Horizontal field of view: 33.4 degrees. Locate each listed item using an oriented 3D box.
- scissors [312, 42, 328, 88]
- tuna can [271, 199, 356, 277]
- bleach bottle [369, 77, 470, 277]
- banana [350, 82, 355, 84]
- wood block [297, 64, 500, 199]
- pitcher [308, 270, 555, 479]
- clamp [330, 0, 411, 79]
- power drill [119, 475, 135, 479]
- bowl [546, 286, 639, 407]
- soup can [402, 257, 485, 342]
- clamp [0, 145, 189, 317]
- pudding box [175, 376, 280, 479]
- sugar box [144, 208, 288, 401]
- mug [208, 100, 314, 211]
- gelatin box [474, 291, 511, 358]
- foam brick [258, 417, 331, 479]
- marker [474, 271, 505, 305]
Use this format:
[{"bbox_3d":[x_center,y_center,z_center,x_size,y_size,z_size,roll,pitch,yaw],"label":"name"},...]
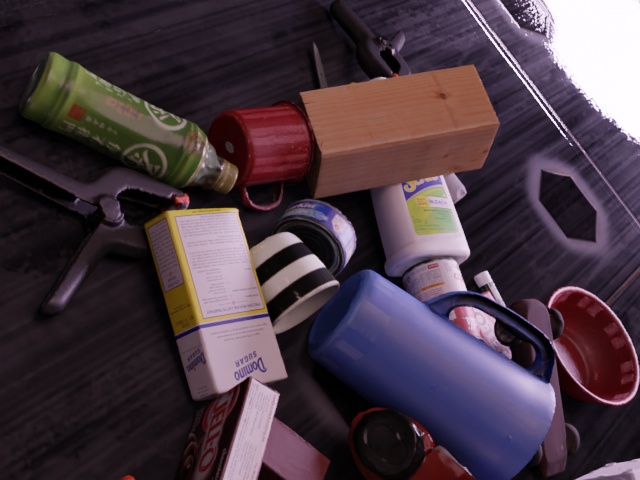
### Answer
[{"bbox_3d":[0.027,-0.151,1.310,0.096,0.016,0.201,24,49,-29],"label":"scissors"},{"bbox_3d":[-0.007,0.001,1.118,0.086,0.086,0.033,43,43,-8],"label":"tuna can"},{"bbox_3d":[0.095,-0.082,1.268,0.102,0.068,0.251,-1,64,-33],"label":"bleach bottle"},{"bbox_3d":[0.118,-0.160,1.387,0.197,0.037,0.070,7,38,-39],"label":"banana"},{"bbox_3d":[0.083,-0.122,1.199,0.206,0.090,0.091,-11,62,-13],"label":"wood block"},{"bbox_3d":[0.117,0.130,1.097,0.242,0.145,0.149,36,43,-11],"label":"pitcher"},{"bbox_3d":[0.068,-0.250,1.388,0.120,0.039,0.171,21,32,-19],"label":"clamp"},{"bbox_3d":[-0.118,0.280,0.840,0.187,0.057,0.184,48,42,-2],"label":"power drill"},{"bbox_3d":[0.321,0.140,1.325,0.161,0.055,0.162,22,48,-28],"label":"bowl"},{"bbox_3d":[0.137,0.079,1.200,0.068,0.069,0.102,5,58,-39],"label":"soup can"},{"bbox_3d":[-0.204,-0.012,0.992,0.209,0.036,0.164,-3,68,-46],"label":"clamp"},{"bbox_3d":[-0.084,0.183,0.916,0.039,0.090,0.113,32,45,-21],"label":"pudding box"},{"bbox_3d":[-0.099,0.058,1.009,0.093,0.048,0.176,-5,76,-46],"label":"sugar box"},{"bbox_3d":[-0.066,-0.089,1.142,0.081,0.093,0.117,-11,105,-39],"label":"mug"},{"bbox_3d":[0.195,0.112,1.256,0.073,0.030,0.089,-20,75,-47],"label":"gelatin box"},{"bbox_3d":[-0.040,0.206,0.966,0.078,0.053,0.051,39,42,-11],"label":"foam brick"},{"bbox_3d":[0.224,0.095,1.302,0.020,0.020,0.121,-11,69,-45],"label":"marker"}]
